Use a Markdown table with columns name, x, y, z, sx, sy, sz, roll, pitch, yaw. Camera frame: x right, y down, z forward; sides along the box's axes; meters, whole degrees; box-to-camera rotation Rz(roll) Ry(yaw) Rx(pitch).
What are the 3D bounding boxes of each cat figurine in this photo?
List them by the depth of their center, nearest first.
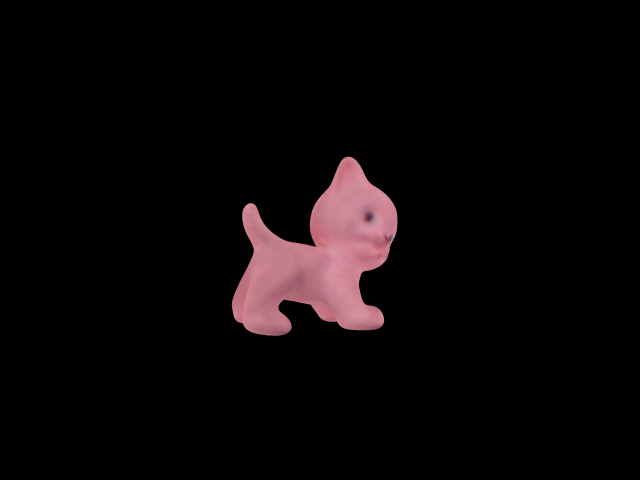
| name | x | y | z | sx | sy | sz | roll | pitch | yaw |
| --- | --- | --- | --- | --- | --- | --- | --- | --- | --- |
| cat figurine | 0.004 | 0.001 | 0.400 | 0.128 | 0.118 | 0.067 | 0 | 0 | -23 |
